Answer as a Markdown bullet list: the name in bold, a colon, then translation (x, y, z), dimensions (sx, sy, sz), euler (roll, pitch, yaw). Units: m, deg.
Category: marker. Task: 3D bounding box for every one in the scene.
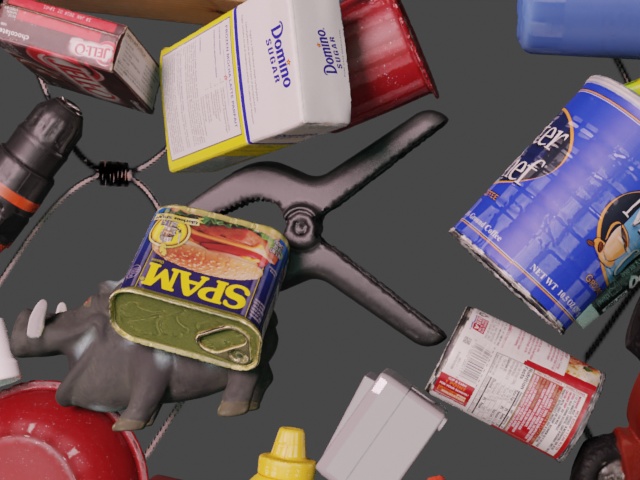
- **marker**: translation (0.223, 0.017, 0.737), dimensions (0.121, 0.020, 0.020), euler (-40, 83, 4)

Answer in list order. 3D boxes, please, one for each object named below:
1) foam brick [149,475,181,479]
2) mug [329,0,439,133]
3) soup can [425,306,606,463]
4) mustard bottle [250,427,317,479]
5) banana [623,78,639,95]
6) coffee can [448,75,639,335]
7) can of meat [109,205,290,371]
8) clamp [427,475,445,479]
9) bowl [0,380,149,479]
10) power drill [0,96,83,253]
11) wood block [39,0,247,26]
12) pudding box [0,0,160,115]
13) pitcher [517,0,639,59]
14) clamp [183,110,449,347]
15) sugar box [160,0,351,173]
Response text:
- **foam brick**: translation (-0.104, 0.213, 0.754), dimensions (0.053, 0.051, 0.078), euler (9, 88, 8)
- **mug**: translation (0.023, -0.133, 0.730), dimensions (0.081, 0.117, 0.093), euler (-23, 42, 11)
- **soup can**: translation (0.131, 0.096, 0.721), dimensions (0.102, 0.068, 0.068), euler (27, 90, 9)
- **mustard bottle**: translation (-0.032, 0.226, 0.736), dimensions (0.096, 0.058, 0.191), euler (5, 86, 36)
- **banana**: translation (0.293, -0.063, 0.726), dimensions (0.198, 0.037, 0.070), euler (41, 112, 9)
- **coffee can**: translation (0.170, -0.023, 0.705), dimensions (0.103, 0.102, 0.140), euler (43, 93, 8)
- **can of meat**: translation (-0.077, 0.029, 0.708), dimensions (0.102, 0.057, 0.084), euler (15, 50, 5)
- **clamp**: translation (0.059, 0.244, 0.702), dimensions (0.120, 0.039, 0.171), euler (-4, 84, 1)
- **bowl**: translation (-0.208, 0.184, 0.769), dimensions (0.162, 0.055, 0.162), euler (-1, 86, 8)
- **power drill**: translation (-0.289, -0.070, 0.794), dimensions (0.188, 0.057, 0.184), euler (38, 92, 8)
- **wood block**: translation (-0.114, -0.209, 0.761), dimensions (0.206, 0.090, 0.090), euler (8, 88, 8)
- **pudding box**: translation (-0.167, -0.129, 0.752), dimensions (0.090, 0.113, 0.039), euler (18, 86, 8)
- **pitcher**: translation (0.254, -0.184, 0.699), dimensions (0.243, 0.149, 0.145), euler (2, 102, 11)
- **clamp**: translation (-0.005, 0.001, 0.760), dimensions (0.210, 0.036, 0.164), euler (-7, 87, 10)
- **sugar box**: translation (-0.048, -0.104, 0.713), dimensions (0.048, 0.177, 0.093), euler (-3, 86, -37)
